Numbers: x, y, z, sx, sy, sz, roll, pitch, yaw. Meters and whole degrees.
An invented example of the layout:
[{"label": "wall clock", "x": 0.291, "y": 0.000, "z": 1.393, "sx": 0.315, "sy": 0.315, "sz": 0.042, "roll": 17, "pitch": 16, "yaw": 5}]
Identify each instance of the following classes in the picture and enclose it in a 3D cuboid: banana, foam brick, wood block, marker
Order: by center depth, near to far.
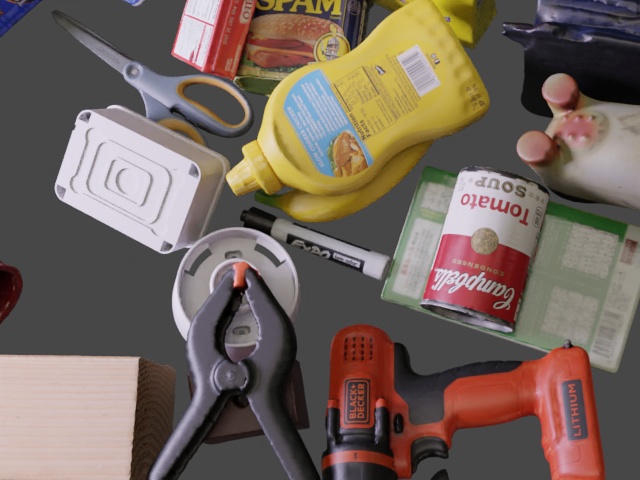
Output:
[{"label": "foam brick", "x": -0.052, "y": 0.117, "z": 0.780, "sx": 0.078, "sy": 0.051, "sz": 0.053, "roll": -11, "pitch": 76, "yaw": 8}, {"label": "wood block", "x": -0.220, "y": 0.134, "z": 0.786, "sx": 0.206, "sy": 0.090, "sz": 0.091, "roll": -1, "pitch": 78, "yaw": 10}, {"label": "banana", "x": 0.043, "y": -0.072, "z": 0.812, "sx": 0.198, "sy": 0.037, "sz": 0.070, "roll": -38, "pitch": 76, "yaw": 0}, {"label": "marker", "x": -0.005, "y": 0.001, "z": 0.814, "sx": 0.121, "sy": 0.020, "sz": 0.020, "roll": 21, "pitch": 82, "yaw": 14}]

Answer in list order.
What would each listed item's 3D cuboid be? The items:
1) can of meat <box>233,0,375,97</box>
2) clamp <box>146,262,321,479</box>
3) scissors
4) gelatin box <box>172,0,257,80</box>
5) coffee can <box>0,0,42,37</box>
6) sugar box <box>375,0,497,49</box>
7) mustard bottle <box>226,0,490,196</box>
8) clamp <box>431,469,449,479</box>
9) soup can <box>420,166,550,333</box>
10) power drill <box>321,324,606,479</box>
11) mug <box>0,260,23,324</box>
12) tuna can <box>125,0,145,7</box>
[{"label": "can of meat", "x": -0.014, "y": -0.156, "z": 0.831, "sx": 0.102, "sy": 0.057, "sz": 0.084, "roll": 6, "pitch": 81, "yaw": 11}, {"label": "clamp", "x": -0.066, "y": 0.103, "z": 0.738, "sx": 0.120, "sy": 0.039, "sz": 0.171, "roll": -7, "pitch": 71, "yaw": 4}, {"label": "scissors", "x": -0.150, "y": -0.115, "z": 0.866, "sx": 0.202, "sy": 0.016, "sz": 0.096, "roll": 21, "pitch": 83, "yaw": 14}, {"label": "gelatin box", "x": -0.080, "y": -0.168, "z": 0.822, "sx": 0.030, "sy": 0.089, "sz": 0.073, "roll": 12, "pitch": 102, "yaw": -27}, {"label": "coffee can", "x": -0.258, "y": -0.236, "z": 0.867, "sx": 0.140, "sy": 0.102, "sz": 0.103, "roll": -42, "pitch": 74, "yaw": -1}, {"label": "sugar box", "x": 0.080, "y": -0.205, "z": 0.762, "sx": 0.093, "sy": 0.176, "sz": 0.048, "roll": 28, "pitch": 84, "yaw": 14}, {"label": "mustard bottle", "x": 0.018, "y": -0.087, "z": 0.769, "sx": 0.191, "sy": 0.058, "sz": 0.096, "roll": -30, "pitch": 86, "yaw": 3}, {"label": "clamp", "x": 0.128, "y": 0.279, "z": 0.720, "sx": 0.165, "sy": 0.036, "sz": 0.210, "roll": 15, "pitch": 77, "yaw": 14}, {"label": "soup can", "x": 0.117, "y": 0.007, "z": 0.750, "sx": 0.068, "sy": 0.068, "sz": 0.102, "roll": 15, "pitch": 82, "yaw": 13}, {"label": "power drill", "x": 0.094, "y": 0.141, "z": 0.726, "sx": 0.188, "sy": 0.057, "sz": 0.184, "roll": -2, "pitch": 60, "yaw": 6}, {"label": "mug", "x": -0.297, "y": 0.037, "z": 0.829, "sx": 0.081, "sy": 0.093, "sz": 0.117, "roll": 44, "pitch": 124, "yaw": 21}, {"label": "tuna can", "x": -0.143, "y": -0.233, "z": 0.854, "sx": 0.033, "sy": 0.086, "sz": 0.086, "roll": 26, "pitch": 81, "yaw": -26}]
